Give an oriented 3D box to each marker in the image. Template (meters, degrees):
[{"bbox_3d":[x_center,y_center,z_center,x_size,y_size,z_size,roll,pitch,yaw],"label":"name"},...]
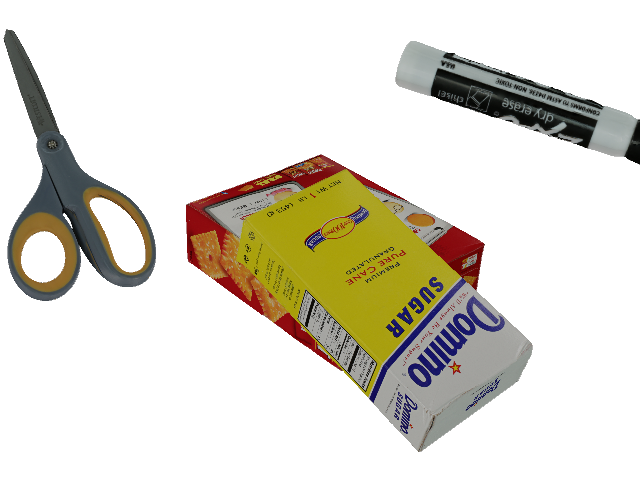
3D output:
[{"bbox_3d":[0.088,-0.050,0.410,0.121,0.020,0.020,21,5,13],"label":"marker"}]

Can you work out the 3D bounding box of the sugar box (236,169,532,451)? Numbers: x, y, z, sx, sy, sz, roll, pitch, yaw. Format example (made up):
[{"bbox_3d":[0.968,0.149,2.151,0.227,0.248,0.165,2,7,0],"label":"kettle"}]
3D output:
[{"bbox_3d":[0.037,0.037,0.664,0.093,0.048,0.176,-29,58,-33],"label":"sugar box"}]

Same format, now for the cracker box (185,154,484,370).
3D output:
[{"bbox_3d":[0.008,0.012,0.939,0.163,0.072,0.214,-23,40,-35],"label":"cracker box"}]

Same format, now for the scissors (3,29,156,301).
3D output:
[{"bbox_3d":[-0.180,-0.043,0.668,0.096,0.202,0.016,-33,-17,-23],"label":"scissors"}]
